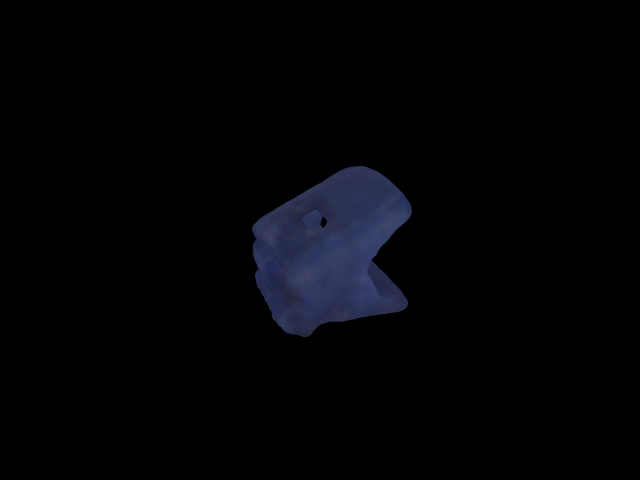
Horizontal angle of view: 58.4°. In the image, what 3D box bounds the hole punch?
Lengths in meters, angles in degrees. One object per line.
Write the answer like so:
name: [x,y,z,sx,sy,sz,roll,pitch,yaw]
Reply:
hole punch: [0.004,0.001,0.400,0.101,0.091,0.108,-8,23,-18]
